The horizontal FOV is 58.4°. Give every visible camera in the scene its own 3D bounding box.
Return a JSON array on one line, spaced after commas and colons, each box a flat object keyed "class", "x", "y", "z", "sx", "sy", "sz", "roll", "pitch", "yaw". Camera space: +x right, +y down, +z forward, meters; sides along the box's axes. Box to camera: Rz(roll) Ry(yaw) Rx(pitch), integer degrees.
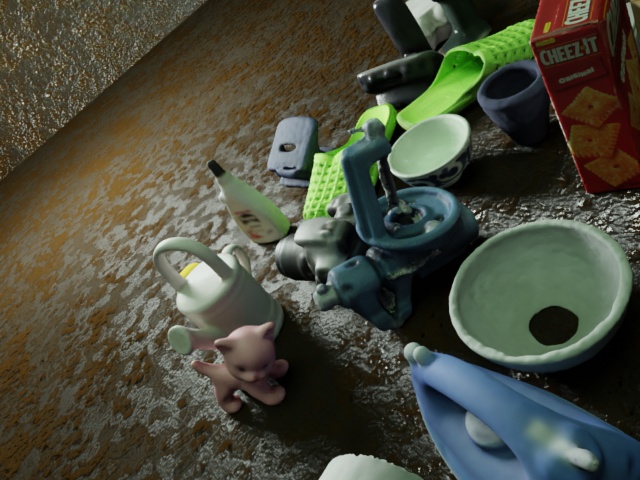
[{"class": "camera", "x": 0.007, "y": 0.003, "z": 0.781, "sx": 0.136, "sy": 0.101, "sz": 0.143, "roll": -3, "pitch": 48, "yaw": 40}]

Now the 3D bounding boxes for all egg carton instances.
[{"class": "egg carton", "x": 0.200, "y": -0.423, "z": 1.114, "sx": 0.107, "sy": 0.070, "sz": 0.150, "roll": -37, "pitch": 35, "yaw": 2}]

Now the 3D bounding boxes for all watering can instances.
[{"class": "watering can", "x": -0.140, "y": 0.072, "z": 0.753, "sx": 0.101, "sy": 0.195, "sz": 0.172, "roll": -28, "pitch": 36, "yaw": 15}]

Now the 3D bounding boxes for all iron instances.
[{"class": "iron", "x": 0.138, "y": 0.144, "z": 0.469, "sx": 0.119, "sy": 0.142, "sz": 0.257, "roll": -47, "pitch": 36, "yaw": -12}]

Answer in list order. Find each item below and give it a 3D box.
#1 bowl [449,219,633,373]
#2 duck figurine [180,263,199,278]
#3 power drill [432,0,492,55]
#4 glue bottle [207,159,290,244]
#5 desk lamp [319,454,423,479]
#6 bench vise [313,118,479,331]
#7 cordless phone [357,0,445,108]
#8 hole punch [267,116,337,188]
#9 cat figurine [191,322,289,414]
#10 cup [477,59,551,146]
[{"class": "bowl", "x": 0.214, "y": 0.064, "z": 0.550, "sx": 0.167, "sy": 0.075, "sz": 0.167, "roll": -24, "pitch": 38, "yaw": 20}, {"class": "duck figurine", "x": -0.182, "y": 0.073, "z": 0.884, "sx": 0.104, "sy": 0.086, "sz": 0.077, "roll": -24, "pitch": 37, "yaw": 19}, {"class": "power drill", "x": 0.206, "y": -0.416, "z": 0.978, "sx": 0.230, "sy": 0.209, "sz": 0.075, "roll": -50, "pitch": 37, "yaw": -15}, {"class": "glue bottle", "x": -0.123, "y": -0.063, "z": 0.906, "sx": 0.078, "sy": 0.174, "sz": 0.037, "roll": -12, "pitch": 43, "yaw": 32}, {"class": "desk lamp", "x": 0.040, "y": 0.270, "z": 0.353, "sx": 0.117, "sy": 0.214, "sz": 0.203, "roll": -3, "pitch": 48, "yaw": 40}, {"class": "bench vise", "x": 0.071, "y": -0.010, "z": 0.634, "sx": 0.121, "sy": 0.220, "sz": 0.208, "roll": 14, "pitch": 60, "yaw": 48}, {"class": "cordless phone", "x": 0.118, "y": -0.323, "z": 0.972, "sx": 0.147, "sy": 0.186, "sz": 0.094, "roll": -11, "pitch": 43, "yaw": 33}, {"class": "hole punch", "x": -0.040, "y": -0.154, "z": 1.007, "sx": 0.108, "sy": 0.091, "sz": 0.101, "roll": 7, "pitch": 55, "yaw": 46}, {"class": "cat figurine", "x": -0.097, "y": 0.148, "z": 0.695, "sx": 0.127, "sy": 0.118, "sz": 0.067, "roll": -20, "pitch": 39, "yaw": 25}, {"class": "cup", "x": 0.276, "y": -0.180, "z": 0.751, "sx": 0.117, "sy": 0.095, "sz": 0.091, "roll": -33, "pitch": 35, "yaw": 9}]
